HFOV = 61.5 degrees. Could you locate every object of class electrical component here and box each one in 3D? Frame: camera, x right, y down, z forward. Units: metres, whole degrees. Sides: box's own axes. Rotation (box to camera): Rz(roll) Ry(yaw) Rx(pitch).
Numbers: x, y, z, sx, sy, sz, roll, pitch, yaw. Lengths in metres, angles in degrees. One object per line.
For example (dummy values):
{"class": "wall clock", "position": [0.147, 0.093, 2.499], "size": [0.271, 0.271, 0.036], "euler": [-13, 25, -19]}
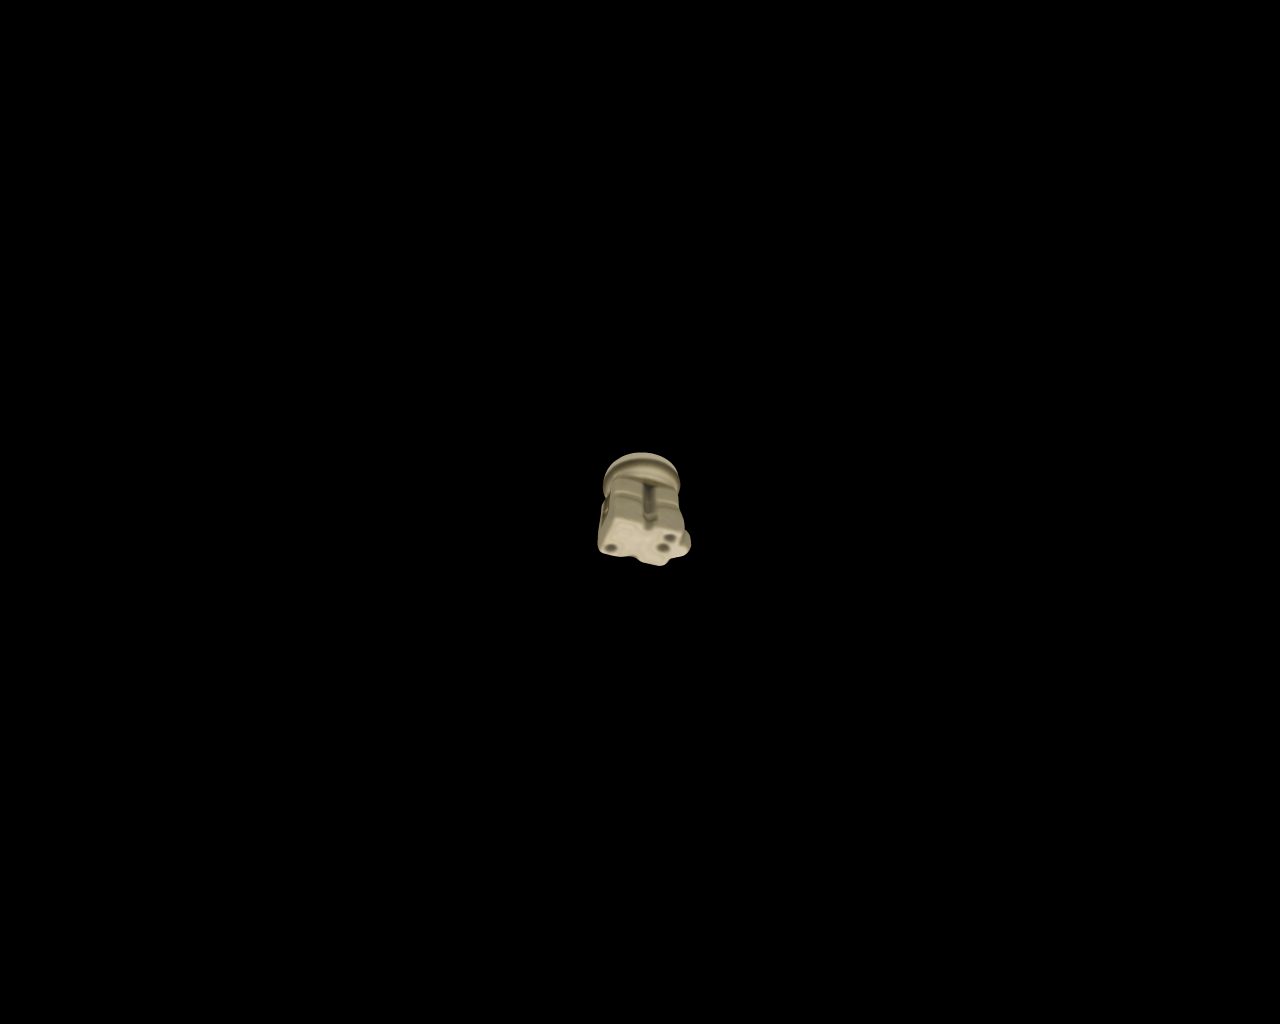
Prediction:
{"class": "electrical component", "position": [0.001, -0.003, 0.650], "size": [0.066, 0.055, 0.048], "euler": [14, -43, -15]}
